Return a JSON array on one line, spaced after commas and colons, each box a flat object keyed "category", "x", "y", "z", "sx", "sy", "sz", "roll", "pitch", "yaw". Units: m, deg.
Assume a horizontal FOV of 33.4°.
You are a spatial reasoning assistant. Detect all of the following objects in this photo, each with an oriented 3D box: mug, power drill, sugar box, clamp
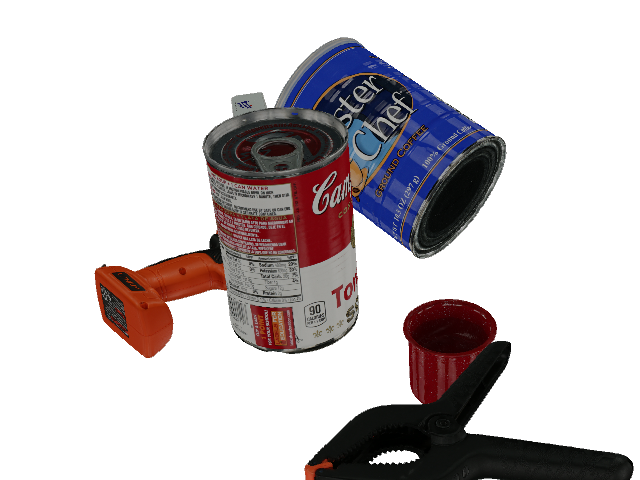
[{"category": "mug", "x": 0.138, "y": 0.113, "z": 1.091, "sx": 0.093, "sy": 0.081, "sz": 0.117, "roll": 17, "pitch": 39, "yaw": 29}, {"category": "power drill", "x": -0.089, "y": 0.041, "z": 0.943, "sx": 0.187, "sy": 0.057, "sz": 0.185, "roll": -19, "pitch": 27, "yaw": -31}, {"category": "sugar box", "x": -0.078, "y": -0.079, "z": 1.277, "sx": 0.048, "sy": 0.176, "sz": 0.093, "roll": -9, "pitch": 25, "yaw": -5}, {"category": "clamp", "x": 0.085, "y": 0.134, "z": 0.744, "sx": 0.209, "sy": 0.036, "sz": 0.165, "roll": -10, "pitch": 29, "yaw": -13}]

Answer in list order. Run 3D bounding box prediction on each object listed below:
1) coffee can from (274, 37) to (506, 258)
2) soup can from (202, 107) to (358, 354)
[{"category": "coffee can", "x": 0.048, "y": -0.068, "z": 0.774, "sx": 0.140, "sy": 0.103, "sz": 0.102, "roll": 38, "pitch": 17, "yaw": 24}, {"category": "soup can", "x": -0.017, "y": -0.004, "z": 0.518, "sx": 0.068, "sy": 0.102, "sz": 0.068, "roll": -4, "pitch": 31, "yaw": 2}]
